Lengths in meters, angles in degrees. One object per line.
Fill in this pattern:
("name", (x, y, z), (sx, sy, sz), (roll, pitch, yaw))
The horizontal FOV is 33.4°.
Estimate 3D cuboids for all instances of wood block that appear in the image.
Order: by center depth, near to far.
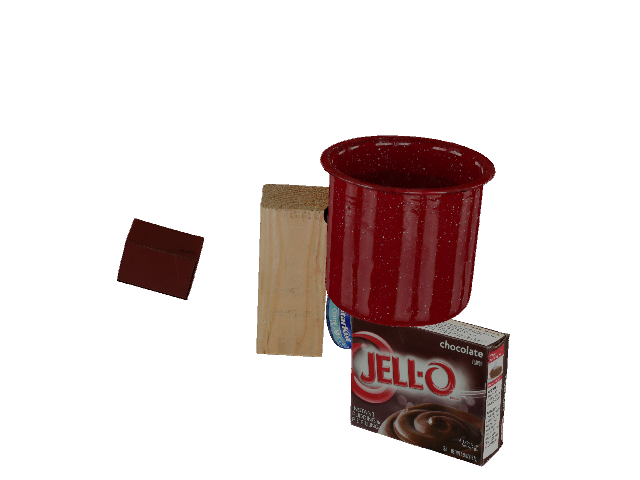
("wood block", (-0.036, 0.039, 1.397), (0.090, 0.206, 0.091), (3, 23, -1))

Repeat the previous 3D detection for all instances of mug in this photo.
("mug", (0.048, -0.010, 0.593), (0.093, 0.081, 0.117), (9, 24, 14))

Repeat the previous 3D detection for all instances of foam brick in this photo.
("foam brick", (-0.167, 0.020, 1.117), (0.078, 0.051, 0.053), (16, 29, -5))

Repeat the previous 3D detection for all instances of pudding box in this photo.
("pudding box", (0.076, 0.099, 0.760), (0.114, 0.090, 0.039), (11, 21, 32))

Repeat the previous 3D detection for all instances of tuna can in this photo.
("tuna can", (0.040, 0.074, 1.140), (0.034, 0.086, 0.086), (0, 0, 30))

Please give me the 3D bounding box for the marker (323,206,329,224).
("marker", (0.028, -0.036, 0.964), (0.020, 0.020, 0.121), (0, 16, 19))
